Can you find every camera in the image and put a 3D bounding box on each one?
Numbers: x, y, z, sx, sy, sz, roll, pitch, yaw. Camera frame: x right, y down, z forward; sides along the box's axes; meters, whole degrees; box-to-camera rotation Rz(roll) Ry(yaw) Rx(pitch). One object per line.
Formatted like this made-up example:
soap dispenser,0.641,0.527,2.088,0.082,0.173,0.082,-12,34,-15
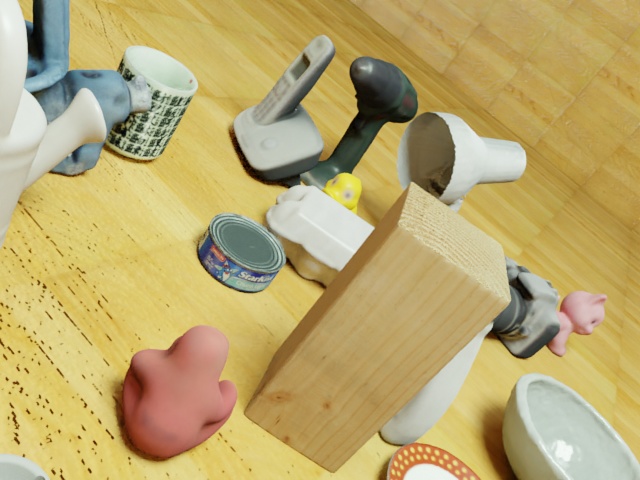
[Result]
camera,0.252,0.077,0.796,0.137,0.100,0.143,15,34,-36

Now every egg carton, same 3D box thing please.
egg carton,0.006,0.002,0.659,0.150,0.069,0.107,34,27,-6

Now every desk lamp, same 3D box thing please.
desk lamp,0.180,-0.066,0.812,0.204,0.213,0.117,12,36,-39

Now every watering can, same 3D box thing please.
watering can,-0.230,-0.081,0.375,0.101,0.194,0.173,39,27,5

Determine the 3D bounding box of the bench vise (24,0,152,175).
bench vise,-0.237,-0.169,0.478,0.121,0.219,0.208,45,28,16

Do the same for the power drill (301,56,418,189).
power drill,0.056,-0.161,0.823,0.075,0.208,0.230,44,28,14

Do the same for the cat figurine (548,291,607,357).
cat figurine,0.375,0.112,0.867,0.128,0.117,0.067,18,32,-32

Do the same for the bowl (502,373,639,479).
bowl,0.245,0.224,0.586,0.168,0.074,0.167,28,28,-16

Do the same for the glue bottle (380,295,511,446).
glue bottle,0.106,0.103,0.505,0.037,0.173,0.078,18,32,-31

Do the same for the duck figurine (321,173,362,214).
duck figurine,0.023,-0.048,0.740,0.077,0.086,0.105,46,28,18

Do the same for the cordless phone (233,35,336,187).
cordless phone,-0.032,-0.177,0.769,0.094,0.185,0.147,13,35,-38

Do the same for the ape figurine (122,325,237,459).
ape figurine,-0.088,0.093,0.381,0.078,0.092,0.076,36,27,-1
